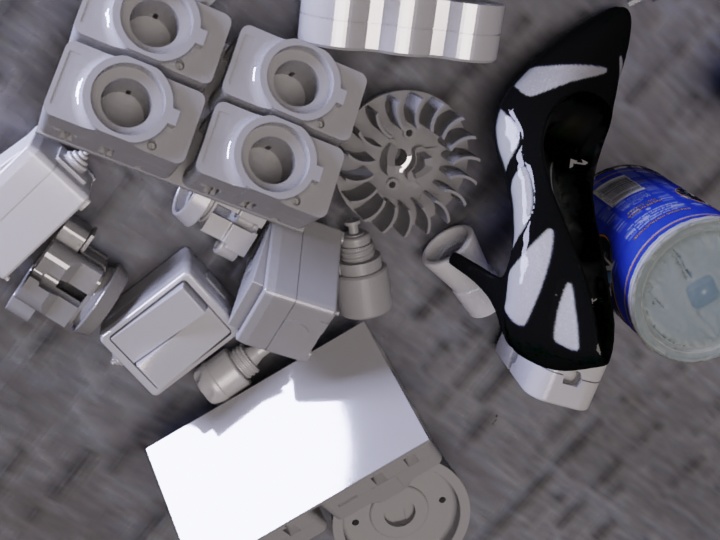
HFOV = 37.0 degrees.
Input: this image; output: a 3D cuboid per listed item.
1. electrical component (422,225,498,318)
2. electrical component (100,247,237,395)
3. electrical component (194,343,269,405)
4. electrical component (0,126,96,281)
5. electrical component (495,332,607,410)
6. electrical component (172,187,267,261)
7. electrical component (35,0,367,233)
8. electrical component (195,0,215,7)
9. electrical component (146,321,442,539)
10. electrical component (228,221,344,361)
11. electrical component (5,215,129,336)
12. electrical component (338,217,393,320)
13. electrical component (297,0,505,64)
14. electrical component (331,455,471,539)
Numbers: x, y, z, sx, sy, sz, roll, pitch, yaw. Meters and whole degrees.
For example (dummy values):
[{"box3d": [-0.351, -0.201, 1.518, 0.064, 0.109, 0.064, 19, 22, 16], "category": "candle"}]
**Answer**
[{"box3d": [0.082, 0.004, 0.805, 0.044, 0.044, 0.065, -36, 116, 4], "category": "electrical component"}, {"box3d": [-0.140, 0.042, 0.766, 0.096, 0.061, 0.061, -37, 112, 4], "category": "electrical component"}, {"box3d": [-0.091, 0.072, 0.801, 0.061, 0.035, 0.035, -36, 112, 1], "category": "electrical component"}, {"box3d": [-0.223, -0.053, 0.716, 0.096, 0.061, 0.061, -42, 112, 6], "category": "electrical component"}, {"box3d": [0.145, 0.055, 0.805, 0.054, 0.095, 0.059, 16, 106, -15], "category": "electrical component"}, {"box3d": [-0.097, -0.045, 0.752, 0.055, 0.048, 0.066, 27, 103, -26], "category": "electrical component"}, {"box3d": [-0.099, -0.109, 0.696, 0.186, 0.060, 0.105, 20, 77, -17], "category": "electrical component"}, {"box3d": [-0.109, -0.201, 0.692, 0.055, 0.045, 0.045, 41, 98, -21], "category": "electrical component"}, {"box3d": [-0.047, 0.136, 0.786, 0.186, 0.105, 0.060, -30, 148, 1], "category": "electrical component"}, {"box3d": [-0.052, 0.004, 0.755, 0.061, 0.096, 0.061, 18, 135, -16], "category": "electrical component"}, {"box3d": [-0.199, 0.009, 0.746, 0.057, 0.058, 0.078, 35, 100, -17], "category": "electrical component"}, {"box3d": [0.000, 0.000, 0.788, 0.040, 0.040, 0.078, -12, 112, -6], "category": "electrical component"}, {"box3d": [0.030, -0.183, 0.720, 0.138, 0.052, 0.073, 3, 109, -11], "category": "electrical component"}, {"box3d": [0.027, 0.180, 0.848, 0.108, 0.060, 0.108, -3, 110, -9], "category": "electrical component"}]
